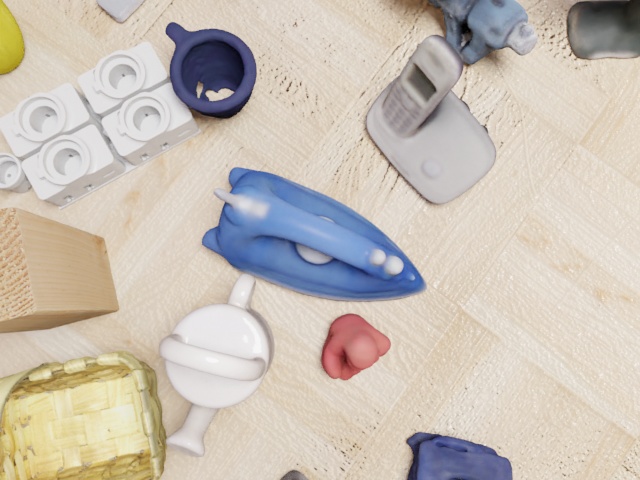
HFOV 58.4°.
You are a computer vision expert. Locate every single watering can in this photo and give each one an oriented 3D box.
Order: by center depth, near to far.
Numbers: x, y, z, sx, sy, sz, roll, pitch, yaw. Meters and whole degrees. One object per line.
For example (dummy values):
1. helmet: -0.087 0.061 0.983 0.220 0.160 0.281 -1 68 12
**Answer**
1. watering can: -0.098 0.120 0.558 0.101 0.194 0.173 -3 84 -2

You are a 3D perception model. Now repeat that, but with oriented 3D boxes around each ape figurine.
1. ape figurine: 0.040 0.117 0.616 0.078 0.092 0.076 -5 84 -3

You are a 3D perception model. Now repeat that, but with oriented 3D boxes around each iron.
1. iron: 0.006 0.002 0.602 0.258 0.141 0.119 20 83 0

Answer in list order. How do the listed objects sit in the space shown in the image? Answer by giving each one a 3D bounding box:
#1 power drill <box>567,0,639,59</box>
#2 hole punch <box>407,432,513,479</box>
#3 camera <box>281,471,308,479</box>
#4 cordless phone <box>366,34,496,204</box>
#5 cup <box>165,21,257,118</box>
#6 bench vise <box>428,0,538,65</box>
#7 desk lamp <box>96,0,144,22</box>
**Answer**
1. power drill: 0.356 -0.272 0.612 0.229 0.208 0.076 -4 84 -2
2. hole punch: 0.145 0.263 0.604 0.108 0.091 0.101 12 83 -1
3. camera: -0.016 0.340 0.585 0.143 0.101 0.137 41 84 3
4. cordless phone: 0.126 -0.123 0.599 0.094 0.185 0.147 -43 87 -6
5. cup: -0.123 -0.183 0.640 0.092 0.095 0.118 -44 87 -6
6. bench vise: 0.168 -0.301 0.602 0.207 0.219 0.121 33 84 2
7. desk lamp: -0.204 -0.373 0.598 0.118 0.213 0.203 38 84 2
